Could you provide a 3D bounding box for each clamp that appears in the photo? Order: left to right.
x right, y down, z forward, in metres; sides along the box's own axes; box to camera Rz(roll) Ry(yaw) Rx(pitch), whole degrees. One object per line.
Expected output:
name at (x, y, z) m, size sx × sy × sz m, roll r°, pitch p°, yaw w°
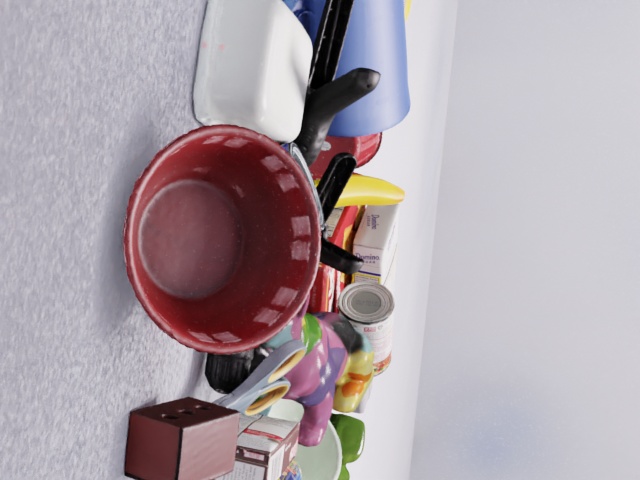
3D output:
clamp at (-0.007, 0.001, 1.064) m, size 0.172 × 0.039 × 0.120 m, roll -43°, pitch -138°, yaw 50°
clamp at (-0.003, -0.142, 1.006) m, size 0.210 × 0.036 × 0.164 m, roll 126°, pitch -30°, yaw -46°

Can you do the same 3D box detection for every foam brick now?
foam brick at (-0.105, 0.157, 0.826) m, size 0.078 × 0.053 × 0.051 m, roll -3°, pitch 101°, yaw -61°

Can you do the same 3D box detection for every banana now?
banana at (0.016, -0.043, 1.228) m, size 0.197 × 0.070 × 0.037 m, roll -26°, pitch 166°, yaw -41°

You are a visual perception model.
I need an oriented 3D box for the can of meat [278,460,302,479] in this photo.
can of meat at (-0.071, 0.233, 0.991) m, size 0.084 × 0.102 × 0.057 m, roll -37°, pitch 137°, yaw -78°

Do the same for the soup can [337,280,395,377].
soup can at (0.053, 0.106, 1.259) m, size 0.102 × 0.068 × 0.068 m, roll 90°, pitch 14°, yaw -45°

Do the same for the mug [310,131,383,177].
mug at (0.013, -0.129, 1.224) m, size 0.117 × 0.093 × 0.081 m, roll 69°, pitch 22°, yaw -9°

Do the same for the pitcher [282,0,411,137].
pitcher at (0.019, -0.231, 1.081) m, size 0.149 × 0.145 × 0.243 m, roll -87°, pitch 174°, yaw -53°

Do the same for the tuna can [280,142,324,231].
tuna can at (-0.026, -0.043, 0.949) m, size 0.086 × 0.034 × 0.086 m, roll -19°, pitch 90°, yaw -81°

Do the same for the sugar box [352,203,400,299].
sugar box at (0.067, 0.046, 1.340) m, size 0.093 × 0.048 × 0.176 m, roll -67°, pitch 161°, yaw -48°

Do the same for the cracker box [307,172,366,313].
cracker box at (0.000, 0.035, 1.291) m, size 0.213 × 0.072 × 0.164 m, roll -67°, pitch 162°, yaw -53°

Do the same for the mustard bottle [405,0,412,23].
mustard bottle at (0.054, -0.223, 1.312) m, size 0.058 × 0.096 × 0.192 m, roll -35°, pitch 133°, yaw -77°

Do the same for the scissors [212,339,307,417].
scissors at (-0.071, 0.130, 0.926) m, size 0.096 × 0.016 × 0.201 m, roll -54°, pitch 160°, yaw 15°

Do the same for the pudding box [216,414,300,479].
pudding box at (-0.074, 0.186, 0.967) m, size 0.113 × 0.090 × 0.039 m, roll -17°, pitch 116°, yaw -78°

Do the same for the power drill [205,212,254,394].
power drill at (-0.084, 0.040, 0.903) m, size 0.187 × 0.057 × 0.184 m, roll 40°, pitch 57°, yaw -80°

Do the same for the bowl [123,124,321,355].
bowl at (-0.079, 0.000, 0.767) m, size 0.161 × 0.055 × 0.162 m, roll 0°, pitch 90°, yaw -36°
